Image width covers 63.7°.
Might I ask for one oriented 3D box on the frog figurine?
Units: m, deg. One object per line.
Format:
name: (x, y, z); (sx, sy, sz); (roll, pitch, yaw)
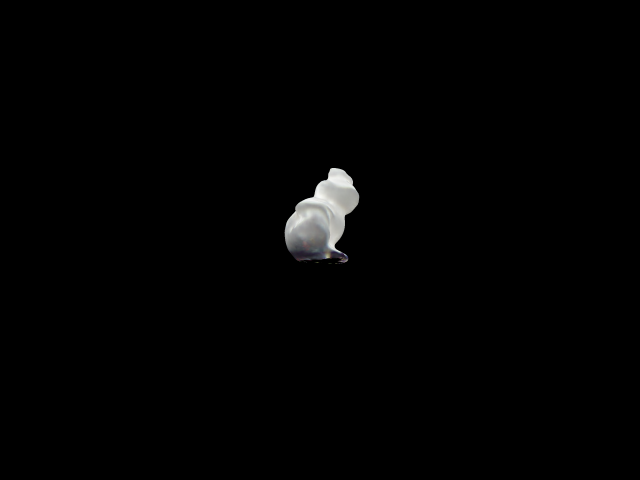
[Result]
frog figurine: (0.003, -0.043, 0.850); (0.122, 0.161, 0.136); (-4, -10, 24)
